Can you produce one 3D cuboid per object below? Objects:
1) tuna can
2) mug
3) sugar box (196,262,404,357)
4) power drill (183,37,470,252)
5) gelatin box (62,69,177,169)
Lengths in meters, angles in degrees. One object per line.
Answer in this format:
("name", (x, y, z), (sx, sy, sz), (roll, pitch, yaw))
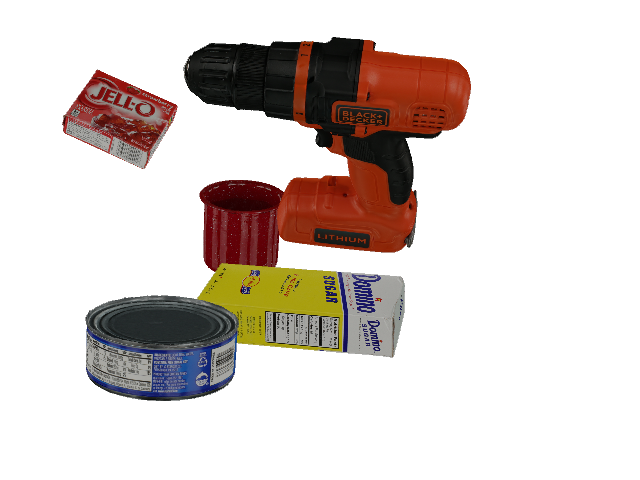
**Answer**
("tuna can", (-0.090, 0.060, 0.605), (0.086, 0.034, 0.086), (4, 14, -1))
("mug", (-0.083, -0.016, 1.167), (0.093, 0.081, 0.117), (7, 24, 7))
("sugar box", (-0.015, 0.060, 0.958), (0.176, 0.048, 0.093), (1, 22, 10))
("power drill", (0.004, -0.064, 0.743), (0.184, 0.057, 0.188), (7, -30, 5))
("gelatin box", (-0.194, -0.119, 1.036), (0.089, 0.073, 0.030), (25, -41, -2))
